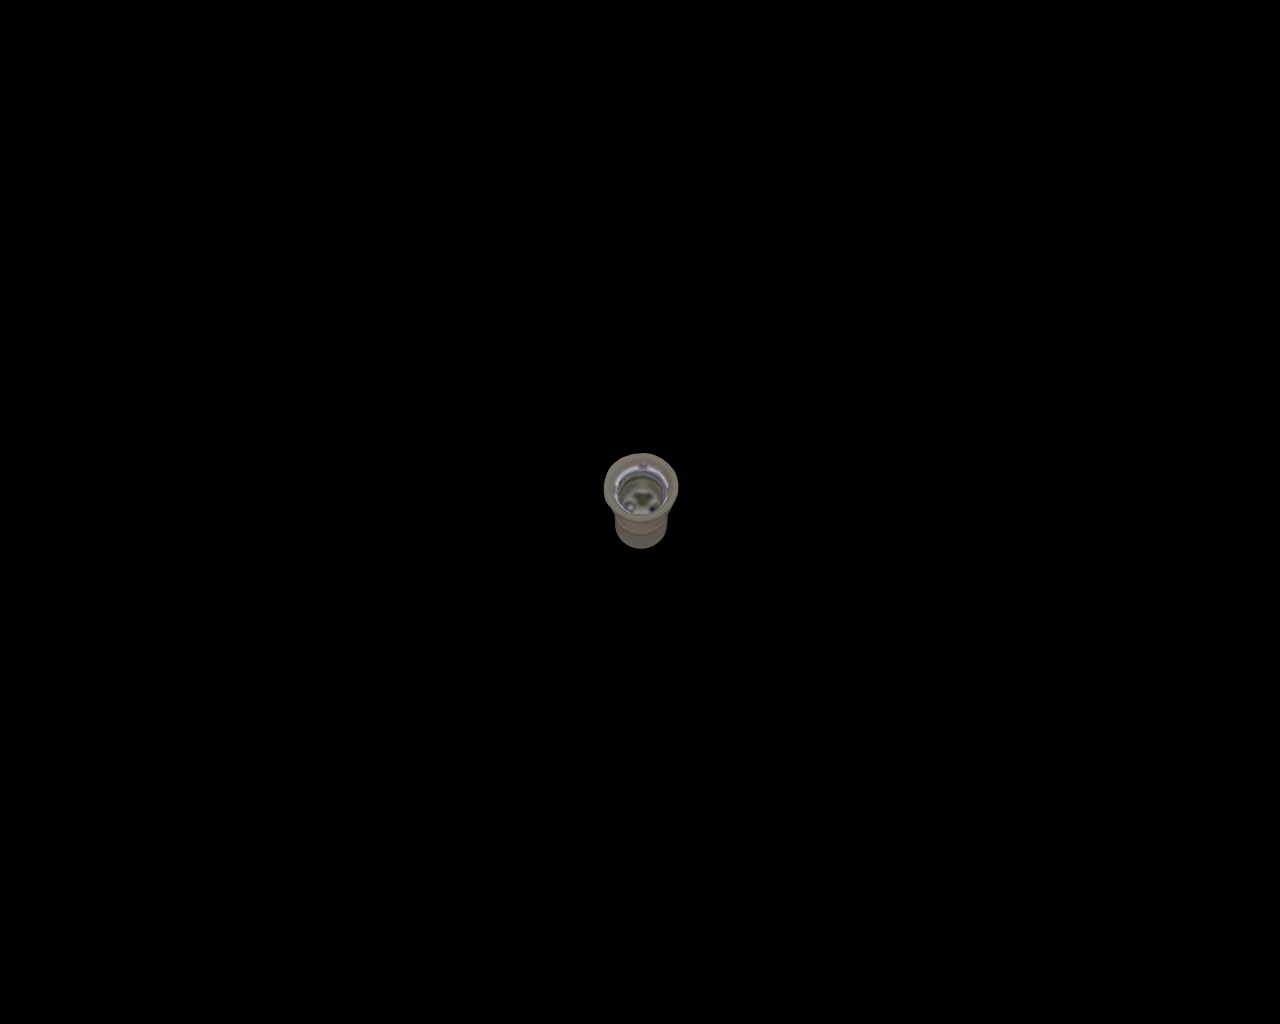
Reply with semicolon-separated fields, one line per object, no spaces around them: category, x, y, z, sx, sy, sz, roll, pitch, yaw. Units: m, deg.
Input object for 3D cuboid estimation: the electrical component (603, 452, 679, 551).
electrical component;0.001;-0.003;0.650;0.044;0.044;0.065;0;-24;0
